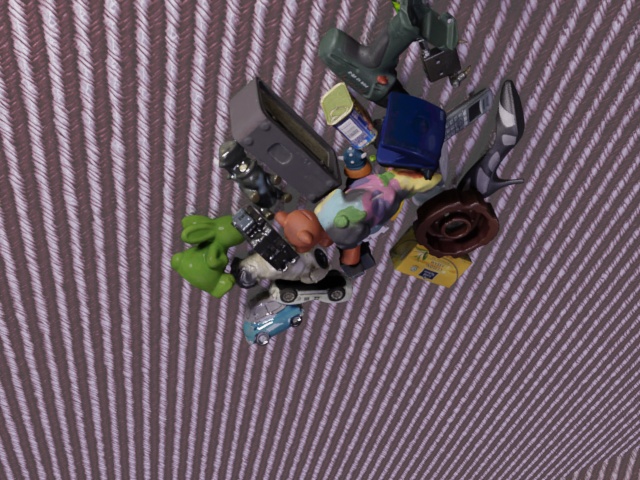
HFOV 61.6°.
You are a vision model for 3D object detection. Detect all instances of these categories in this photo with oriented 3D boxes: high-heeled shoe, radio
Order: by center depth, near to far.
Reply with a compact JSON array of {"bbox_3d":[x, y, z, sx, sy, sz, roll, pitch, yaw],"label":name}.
[{"bbox_3d":[-0.059,-0.175,0.978,0.073,0.131,0.229,-37,128,22],"label":"radio"},{"bbox_3d":[0.339,-0.198,1.098,0.145,0.086,0.248,1,120,29],"label":"high-heeled shoe"}]

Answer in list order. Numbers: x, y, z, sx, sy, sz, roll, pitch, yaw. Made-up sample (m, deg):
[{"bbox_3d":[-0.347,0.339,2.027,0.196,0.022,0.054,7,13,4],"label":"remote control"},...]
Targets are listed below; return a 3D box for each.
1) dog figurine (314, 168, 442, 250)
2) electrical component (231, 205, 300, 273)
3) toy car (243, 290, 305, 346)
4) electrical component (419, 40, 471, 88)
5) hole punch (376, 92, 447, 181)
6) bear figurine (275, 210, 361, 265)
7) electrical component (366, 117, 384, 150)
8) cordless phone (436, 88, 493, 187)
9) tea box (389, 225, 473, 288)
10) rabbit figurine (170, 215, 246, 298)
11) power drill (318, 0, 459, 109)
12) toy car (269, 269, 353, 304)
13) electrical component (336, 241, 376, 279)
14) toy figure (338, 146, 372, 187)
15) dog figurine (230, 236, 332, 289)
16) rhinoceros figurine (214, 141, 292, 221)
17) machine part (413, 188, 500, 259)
[{"bbox_3d":[0.114,-0.086,1.003,0.219,0.191,0.108,-37,84,18],"label":"dog figurine"},{"bbox_3d":[-0.116,-0.007,1.073,0.058,0.115,0.134,-46,131,-4],"label":"electrical component"},{"bbox_3d":[-0.124,0.176,1.302,0.162,0.109,0.102,-27,114,2],"label":"toy car"},{"bbox_3d":[0.225,-0.320,0.962,0.078,0.045,0.102,-19,132,5],"label":"electrical component"},{"bbox_3d":[0.160,-0.187,0.937,0.116,0.142,0.092,8,161,10],"label":"hole punch"},{"bbox_3d":[-0.002,-0.007,1.111,0.196,0.120,0.131,-20,134,-43],"label":"bear figurine"},{"bbox_3d":[0.127,-0.211,1.056,0.094,0.021,0.063,-7,132,-4],"label":"electrical component"},{"bbox_3d":[0.266,-0.208,1.057,0.184,0.089,0.146,-34,135,-8],"label":"cordless phone"},{"bbox_3d":[0.263,0.042,1.277,0.169,0.068,0.098,17,126,-25],"label":"tea box"},{"bbox_3d":[-0.228,0.008,1.145,0.159,0.121,0.170,35,99,-27],"label":"rabbit figurine"},{"bbox_3d":[0.130,-0.304,0.899,0.232,0.086,0.207,22,160,-28],"label":"power drill"},{"bbox_3d":[-0.021,0.114,1.281,0.202,0.074,0.056,-1,130,-10],"label":"toy car"},{"bbox_3d":[0.085,0.047,1.213,0.075,0.119,0.047,-29,131,11],"label":"electrical component"},{"bbox_3d":[0.078,-0.129,1.097,0.064,0.058,0.154,-18,128,-3],"label":"toy figure"},{"bbox_3d":[-0.090,0.066,1.224,0.191,0.121,0.172,-28,129,33],"label":"dog figurine"},{"bbox_3d":[-0.129,-0.118,1.038,0.073,0.112,0.190,-44,145,-6],"label":"rhinoceros figurine"},{"bbox_3d":[0.288,-0.035,1.149,0.179,0.056,0.179,-3,138,-3],"label":"machine part"}]
